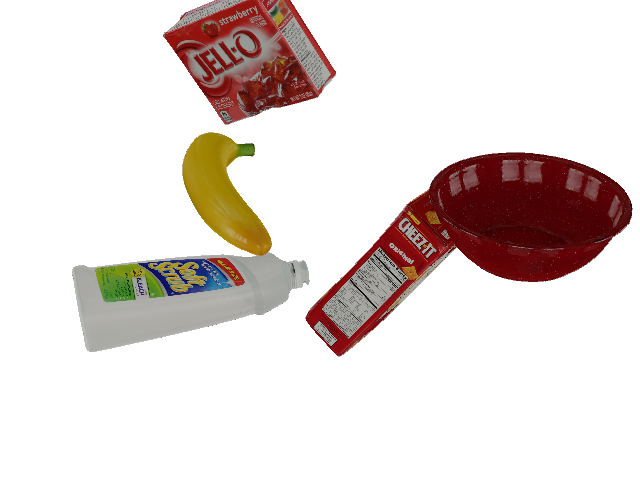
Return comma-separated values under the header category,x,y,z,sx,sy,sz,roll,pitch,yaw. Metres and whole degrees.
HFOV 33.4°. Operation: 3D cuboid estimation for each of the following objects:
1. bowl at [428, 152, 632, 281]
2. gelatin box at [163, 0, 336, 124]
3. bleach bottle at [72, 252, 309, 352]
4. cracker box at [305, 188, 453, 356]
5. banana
category,x,y,z,sx,sy,sz,roll,pitch,yaw
bowl,0.167,-0.013,0.868,0.162,0.055,0.162,0,31,0
gelatin box,-0.046,-0.116,0.669,0.089,0.073,0.030,-9,35,42
bleach bottle,-0.139,0.053,1.170,0.250,0.068,0.103,-11,37,-12
cracker box,0.094,0.024,1.269,0.214,0.072,0.163,-49,-9,34
banana,-0.082,-0.049,0.902,0.069,0.037,0.198,4,30,-10
